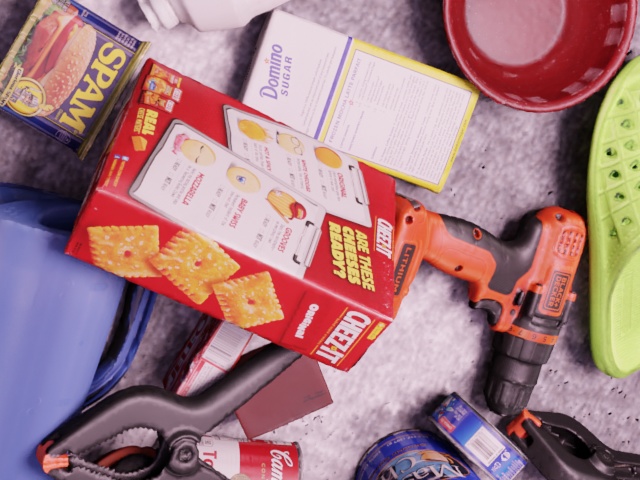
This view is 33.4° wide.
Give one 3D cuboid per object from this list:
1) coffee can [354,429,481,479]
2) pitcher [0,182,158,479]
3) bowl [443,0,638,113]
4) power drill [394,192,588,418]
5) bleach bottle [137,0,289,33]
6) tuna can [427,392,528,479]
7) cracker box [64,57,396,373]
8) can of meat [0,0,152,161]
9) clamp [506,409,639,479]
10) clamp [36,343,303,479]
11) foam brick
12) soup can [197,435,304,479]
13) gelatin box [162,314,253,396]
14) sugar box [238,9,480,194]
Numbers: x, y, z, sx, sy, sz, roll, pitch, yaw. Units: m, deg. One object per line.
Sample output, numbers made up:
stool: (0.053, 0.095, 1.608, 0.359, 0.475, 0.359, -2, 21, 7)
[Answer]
coffee can: (0.092, 0.226, 0.866, 0.102, 0.140, 0.103, -2, 101, -11)
pitcher: (-0.217, 0.087, 0.794, 0.149, 0.145, 0.243, 17, 101, -2)
bowl: (0.165, -0.182, 0.844, 0.162, 0.055, 0.162, -2, 98, -13)
power drill: (0.118, 0.048, 0.871, 0.187, 0.057, 0.184, 13, 97, -24)
bleach bottle: (-0.023, -0.233, 0.788, 0.251, 0.068, 0.102, -30, 72, 0)
tuna can: (0.132, 0.167, 0.891, 0.086, 0.086, 0.034, 44, 88, -16)
cracker box: (-0.054, -0.018, 0.756, 0.213, 0.164, 0.072, 25, 127, -15)
can of meat: (-0.186, -0.124, 0.788, 0.084, 0.057, 0.102, 31, 93, -12)
clamp: (0.238, 0.205, 0.910, 0.171, 0.120, 0.039, 25, 117, -11)
clamp: (-0.098, 0.161, 0.784, 0.209, 0.036, 0.164, -7, 99, -23)
foam brick: (-0.036, 0.117, 0.867, 0.078, 0.051, 0.053, -22, 106, -6)
soup can: (-0.070, 0.194, 0.866, 0.102, 0.068, 0.068, 7, 99, -12)
gelatin box: (-0.090, 0.093, 0.839, 0.030, 0.073, 0.089, 31, 94, -15)
sugar box: (0.028, -0.108, 0.839, 0.176, 0.048, 0.093, 19, 96, -10)
